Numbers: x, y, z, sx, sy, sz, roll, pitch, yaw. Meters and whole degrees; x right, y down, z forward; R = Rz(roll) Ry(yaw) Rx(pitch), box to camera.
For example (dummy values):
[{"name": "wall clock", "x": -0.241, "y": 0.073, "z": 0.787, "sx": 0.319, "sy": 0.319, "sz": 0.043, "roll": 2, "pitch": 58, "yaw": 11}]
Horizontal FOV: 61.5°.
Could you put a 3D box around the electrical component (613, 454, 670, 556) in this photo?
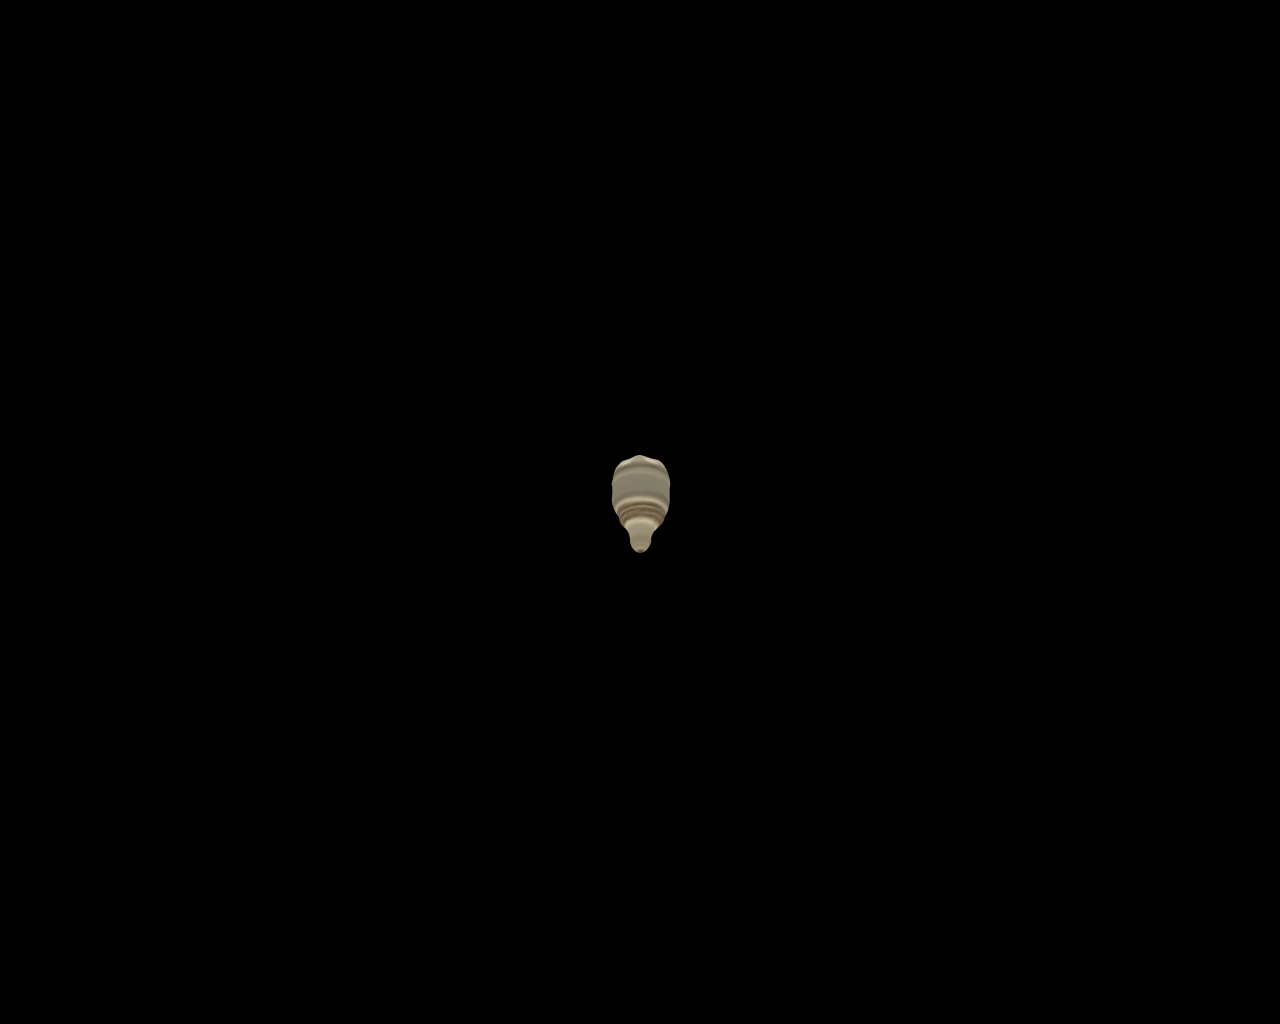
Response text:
[{"name": "electrical component", "x": 0.001, "y": -0.003, "z": 0.650, "sx": 0.035, "sy": 0.061, "sz": 0.035, "roll": 0, "pitch": -31, "yaw": 0}]
